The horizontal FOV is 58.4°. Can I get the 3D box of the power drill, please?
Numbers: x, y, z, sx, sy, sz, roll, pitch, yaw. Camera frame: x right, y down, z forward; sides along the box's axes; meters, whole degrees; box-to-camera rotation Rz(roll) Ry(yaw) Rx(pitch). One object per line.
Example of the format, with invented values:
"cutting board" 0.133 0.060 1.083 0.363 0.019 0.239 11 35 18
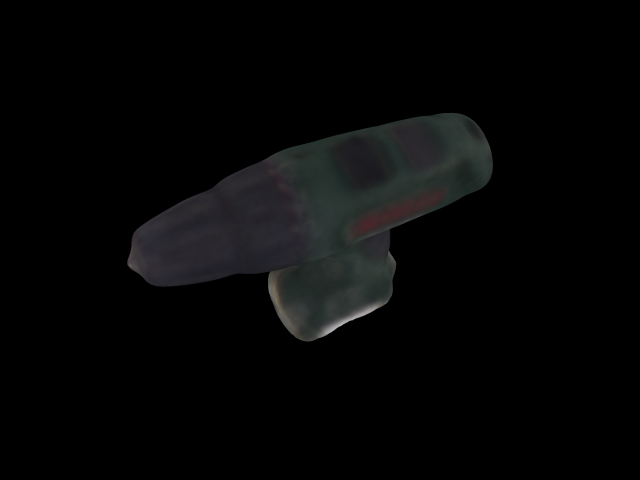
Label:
"power drill" 0.004 0.001 0.400 0.230 0.208 0.075 -26 69 -11
